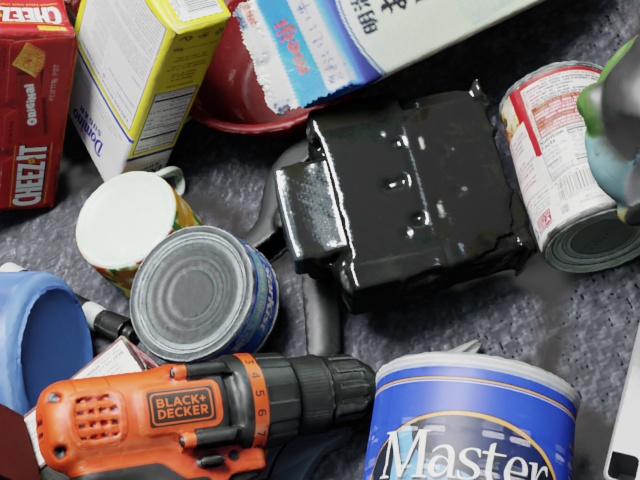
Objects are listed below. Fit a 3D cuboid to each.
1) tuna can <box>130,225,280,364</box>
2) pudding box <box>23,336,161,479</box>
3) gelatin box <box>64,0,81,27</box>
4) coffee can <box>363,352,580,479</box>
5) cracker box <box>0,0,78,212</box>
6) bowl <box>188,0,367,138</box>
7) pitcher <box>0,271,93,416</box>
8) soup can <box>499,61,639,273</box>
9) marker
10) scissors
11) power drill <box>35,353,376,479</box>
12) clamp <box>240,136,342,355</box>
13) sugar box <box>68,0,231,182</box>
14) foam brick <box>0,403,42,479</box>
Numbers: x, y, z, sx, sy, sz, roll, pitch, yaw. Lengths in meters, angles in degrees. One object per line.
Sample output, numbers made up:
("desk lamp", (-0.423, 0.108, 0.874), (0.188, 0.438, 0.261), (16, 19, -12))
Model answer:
("tuna can", (-0.069, 0.035, 0.632), (0.086, 0.033, 0.086), (-8, 68, 22))
("pudding box", (-0.127, 0.116, 0.609), (0.113, 0.090, 0.039), (-41, 57, -4))
("gelatin box", (-0.155, -0.190, 0.803), (0.030, 0.073, 0.089), (25, 72, 29))
("coffee can", (0.068, 0.138, 0.513), (0.103, 0.102, 0.140), (0, 63, 21))
("cracker box", (-0.231, -0.151, 0.755), (0.072, 0.164, 0.214), (-6, 52, -24))
("bowl", (-0.021, -0.126, 0.724), (0.162, 0.055, 0.162), (-10, 59, 16))
("pitcher", (-0.269, 0.074, 0.675), (0.243, 0.145, 0.149), (-4, 73, 15))
("soup can", (0.146, -0.041, 0.604), (0.068, 0.068, 0.102), (-17, 57, 12))
("marker", (-0.168, 0.042, 0.709), (0.121, 0.020, 0.020), (20, 71, 30))
("scissors", (0.005, 0.126, 0.596), (0.202, 0.016, 0.096), (-18, 59, 11))
("power drill", (-0.041, 0.150, 0.535), (0.184, 0.057, 0.187), (-4, 73, -23))
("clamp", (-0.004, 0.001, 0.658), (0.120, 0.039, 0.171), (30, 83, 25))
("sugar box", (-0.118, -0.116, 0.681), (0.048, 0.176, 0.093), (-21, 71, -30))
("foam brick", (-0.183, 0.110, 0.533), (0.053, 0.078, 0.051), (-29, 59, 5))
